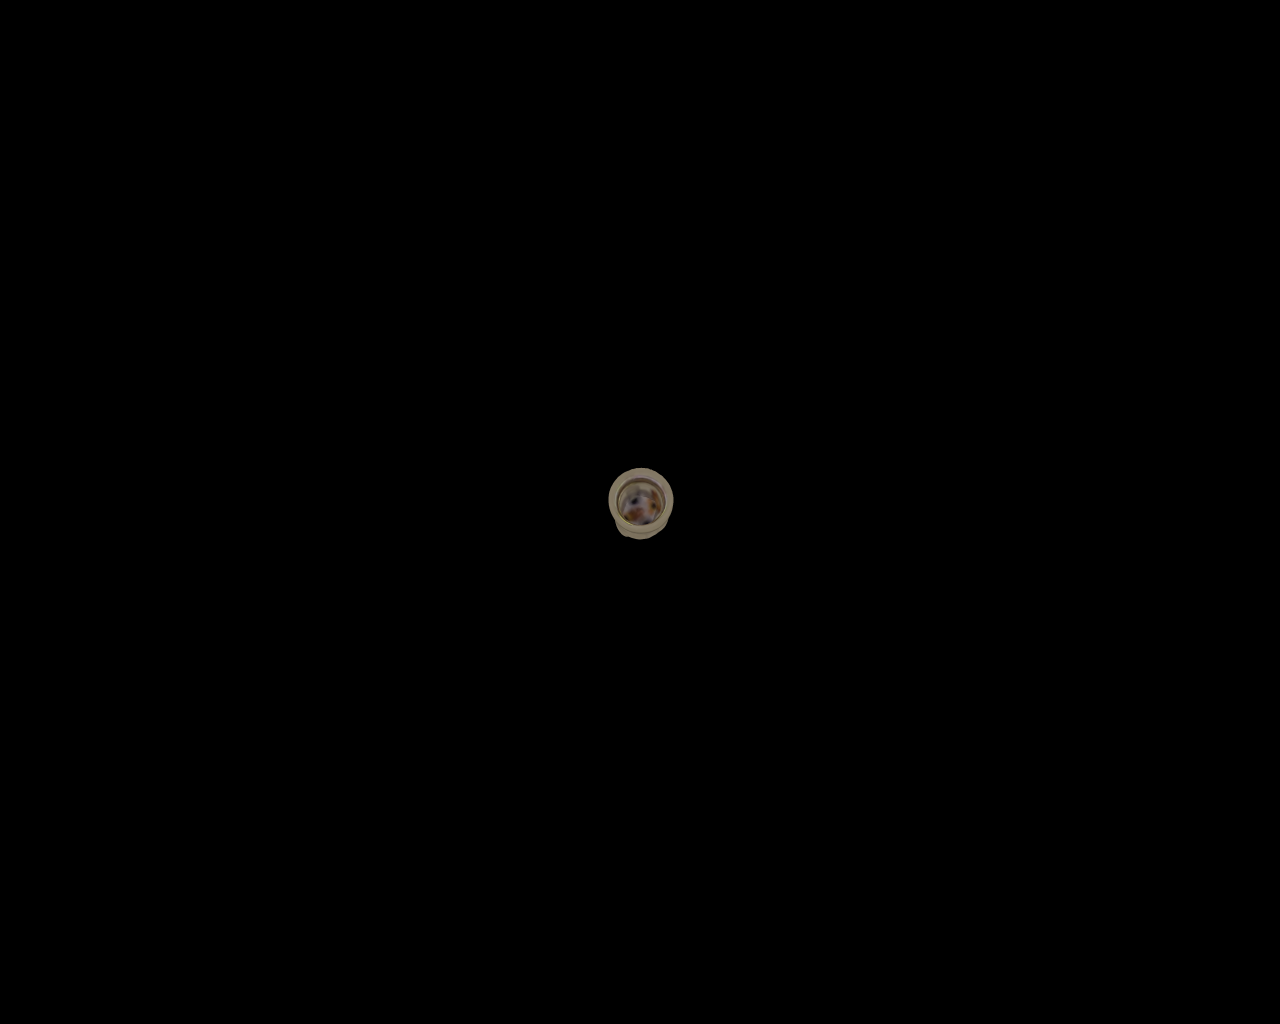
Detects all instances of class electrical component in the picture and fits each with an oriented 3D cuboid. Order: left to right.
[{"bbox_3d":[0.001,-0.003,0.650,0.040,0.040,0.046,0,-15,0],"label":"electrical component"}]
